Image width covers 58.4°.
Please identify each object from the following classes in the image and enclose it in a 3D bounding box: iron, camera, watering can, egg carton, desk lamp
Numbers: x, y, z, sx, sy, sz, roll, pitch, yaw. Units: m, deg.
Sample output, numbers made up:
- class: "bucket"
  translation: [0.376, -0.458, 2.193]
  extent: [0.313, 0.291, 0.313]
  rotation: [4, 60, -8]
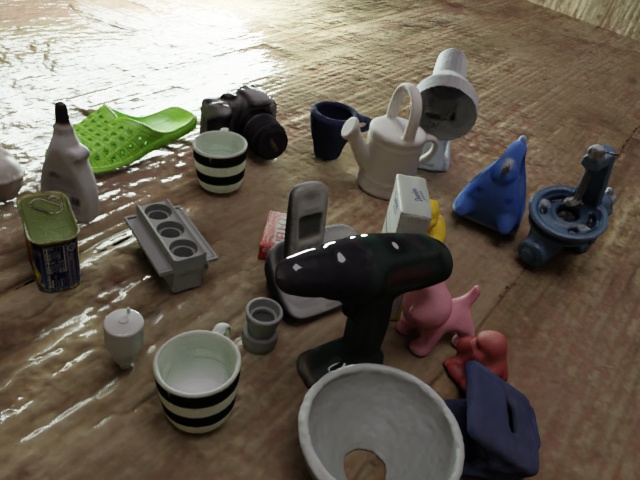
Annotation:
- class: "iron"
  translation: [0.331, -0.118, 1.021]
  extent: [0.118, 0.141, 0.259]
  rotation: [25, 39, 15]
- class: "camera"
  translation: [-0.127, -0.210, 1.028]
  extent: [0.143, 0.101, 0.136]
  rotation: [-13, 45, -30]
- class: "watering can"
  translation: [0.124, -0.173, 0.983]
  extent: [0.173, 0.194, 0.100]
  rotation: [-16, 47, -33]
- class: "egg carton"
  translation: [-0.497, -0.097, 0.796]
  extent: [0.150, 0.069, 0.107]
  rotation: [25, 39, 14]
- class: "desk lamp"
  translation: [0.221, -0.239, 1.080]
  extent: [0.118, 0.213, 0.203]
  rotation: [15, 38, 2]

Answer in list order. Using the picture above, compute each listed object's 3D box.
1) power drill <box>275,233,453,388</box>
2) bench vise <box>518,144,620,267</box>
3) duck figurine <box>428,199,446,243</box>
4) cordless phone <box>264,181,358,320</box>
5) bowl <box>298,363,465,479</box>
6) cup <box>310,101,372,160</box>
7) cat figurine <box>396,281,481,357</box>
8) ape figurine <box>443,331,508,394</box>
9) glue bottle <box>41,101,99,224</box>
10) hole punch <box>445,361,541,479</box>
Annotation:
- class: "power drill"
  translation: [0.040, 0.078, 0.629]
  extent: [0.230, 0.208, 0.075]
  rotation: [-16, 47, -33]
- class: "bench vise"
  translation: [0.418, -0.072, 0.927]
  extent: [0.121, 0.220, 0.208]
  rotation: [30, 41, 21]
- class: "duck figurine"
  translation: [0.163, -0.027, 0.899]
  extent: [0.105, 0.086, 0.077]
  rotation: [-21, 50, -37]
- class: "cordless phone"
  translation: [0.007, 0.003, 0.733]
  extent: [0.148, 0.185, 0.094]
  rotation: [-20, 49, -36]
- class: "bowl"
  translation: [0.054, 0.211, 0.576]
  extent: [0.167, 0.075, 0.167]
  rotation: [9, 38, -7]
- class: "cup"
  translation: [0.033, -0.197, 1.066]
  extent: [0.118, 0.095, 0.091]
  rotation: [5, 39, -11]
- class: "cat figurine"
  translation: [0.150, 0.086, 0.727]
  extent: [0.128, 0.118, 0.067]
  rotation: [-7, 42, -25]
- class: "ape figurine"
  translation: [0.196, 0.144, 0.690]
  extent: [0.076, 0.092, 0.078]
  rotation: [21, 38, 10]
- class: "glue bottle"
  translation: [-0.340, -0.105, 0.771]
  extent: [0.078, 0.173, 0.037]
  rotation: [19, 38, 7]
- class: "hole punch"
  translation: [0.191, 0.198, 0.621]
  extent: [0.101, 0.091, 0.108]
  rotation: [14, 38, 1]
